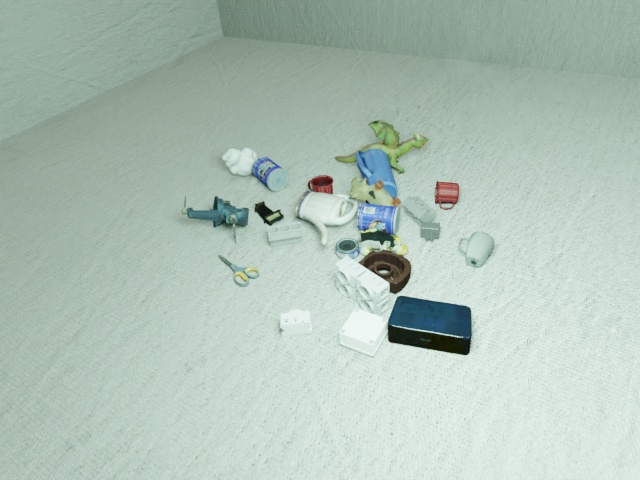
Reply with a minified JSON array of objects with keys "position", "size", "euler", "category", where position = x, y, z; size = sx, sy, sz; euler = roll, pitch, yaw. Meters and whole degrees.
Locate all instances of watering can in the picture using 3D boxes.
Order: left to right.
[{"position":[0.006,-0.096,1.913],"size":[0.225,0.102,0.354],"euler":[13,34,22],"category":"watering can"}]

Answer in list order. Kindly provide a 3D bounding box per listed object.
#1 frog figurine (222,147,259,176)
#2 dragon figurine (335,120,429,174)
[{"position":[-0.346,-0.350,2.255],"size":[0.137,0.158,0.124],"euler":[-40,74,8],"category":"frog figurine"},{"position":[0.256,-0.411,2.204],"size":[0.410,0.237,0.125],"euler":[6,43,12],"category":"dragon figurine"}]
